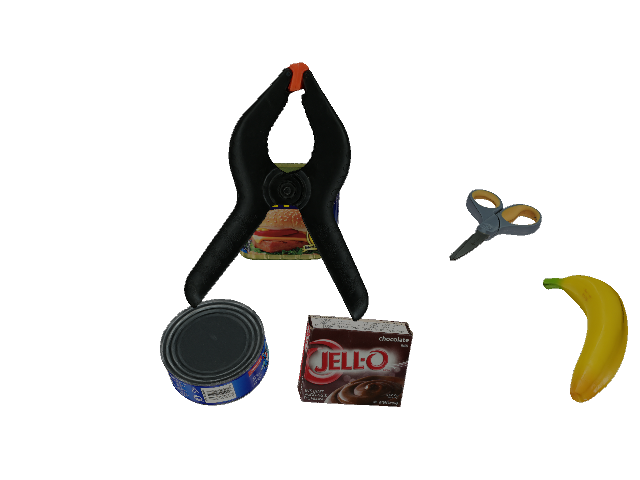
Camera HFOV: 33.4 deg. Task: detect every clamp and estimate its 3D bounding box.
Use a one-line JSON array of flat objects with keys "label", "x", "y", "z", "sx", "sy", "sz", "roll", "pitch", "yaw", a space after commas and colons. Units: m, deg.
[{"label": "clamp", "x": -0.032, "y": -0.028, "z": 0.695, "sx": 0.120, "sy": 0.171, "sz": 0.039, "roll": -4, "pitch": 4, "yaw": -9}]

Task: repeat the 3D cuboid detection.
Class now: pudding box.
[{"label": "pudding box", "x": 0.037, "y": 0.130, "z": 1.149, "sx": 0.113, "sy": 0.090, "sz": 0.039, "roll": 3, "pitch": 24, "yaw": -10}]

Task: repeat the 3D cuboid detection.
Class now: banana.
[{"label": "banana", "x": 0.263, "y": 0.085, "z": 1.028, "sx": 0.070, "sy": 0.037, "sz": 0.197, "roll": -29, "pitch": 23, "yaw": 18}]

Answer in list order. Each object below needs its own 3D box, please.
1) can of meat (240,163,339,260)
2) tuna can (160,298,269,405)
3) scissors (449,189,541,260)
[{"label": "can of meat", "x": -0.031, "y": -0.028, "z": 1.043, "sx": 0.102, "sy": 0.084, "sz": 0.057, "roll": 0, "pitch": 20, "yaw": -6}, {"label": "tuna can", "x": -0.085, "y": 0.091, "z": 0.870, "sx": 0.086, "sy": 0.086, "sz": 0.034, "roll": 0, "pitch": -41, "yaw": 10}, {"label": "scissors", "x": 0.170, "y": -0.020, "z": 1.175, "sx": 0.096, "sy": 0.016, "sz": 0.201, "roll": 35, "pitch": 32, "yaw": 33}]
